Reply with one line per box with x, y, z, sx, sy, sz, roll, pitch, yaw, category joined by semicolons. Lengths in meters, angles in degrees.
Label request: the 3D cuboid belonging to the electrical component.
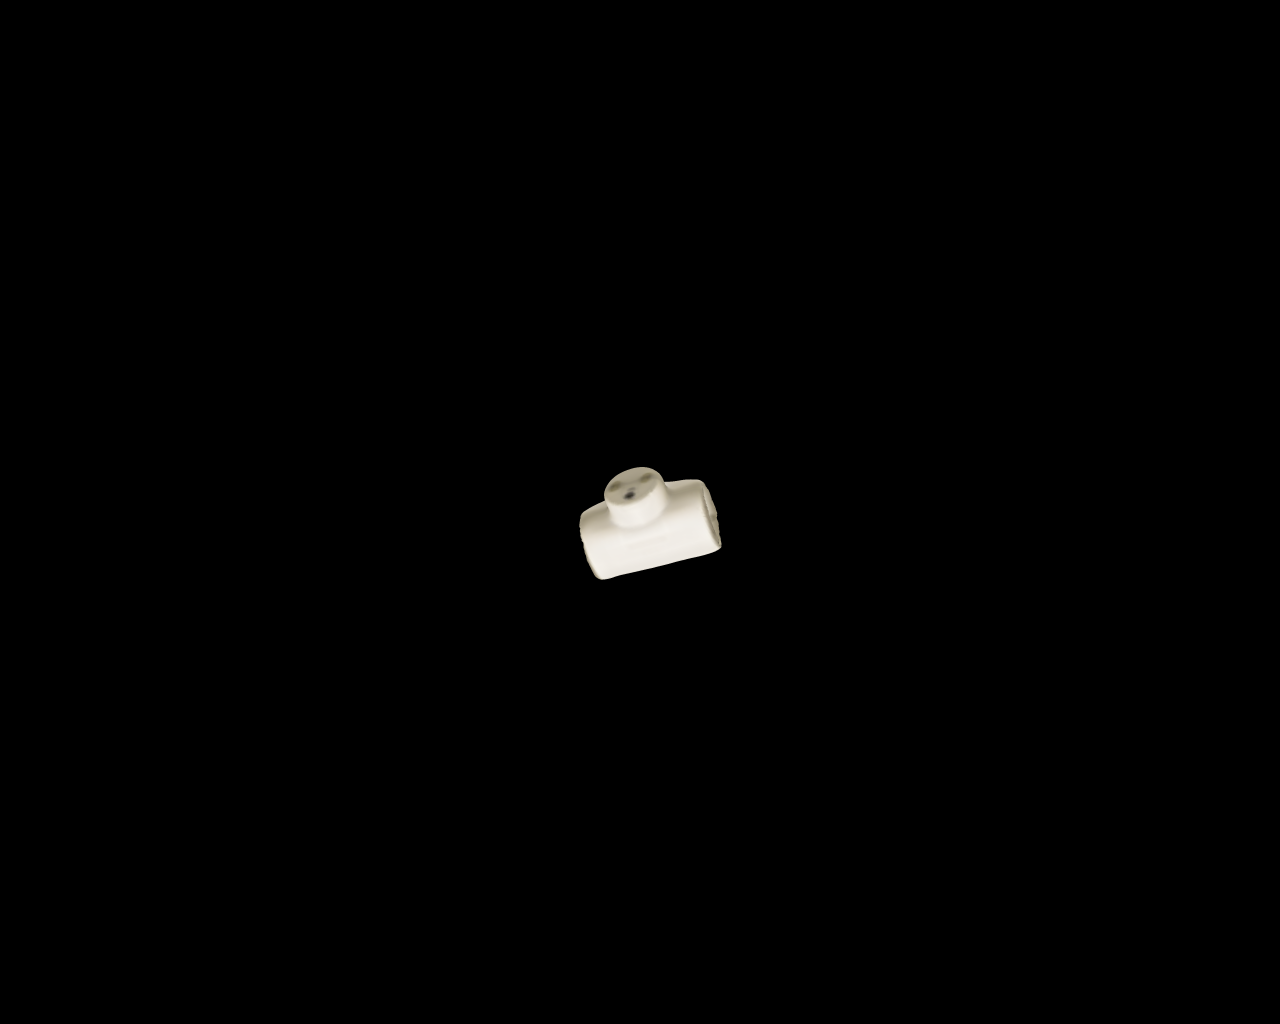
0.001;-0.003;0.650;0.077;0.079;0.043;-15;36;11;electrical component
